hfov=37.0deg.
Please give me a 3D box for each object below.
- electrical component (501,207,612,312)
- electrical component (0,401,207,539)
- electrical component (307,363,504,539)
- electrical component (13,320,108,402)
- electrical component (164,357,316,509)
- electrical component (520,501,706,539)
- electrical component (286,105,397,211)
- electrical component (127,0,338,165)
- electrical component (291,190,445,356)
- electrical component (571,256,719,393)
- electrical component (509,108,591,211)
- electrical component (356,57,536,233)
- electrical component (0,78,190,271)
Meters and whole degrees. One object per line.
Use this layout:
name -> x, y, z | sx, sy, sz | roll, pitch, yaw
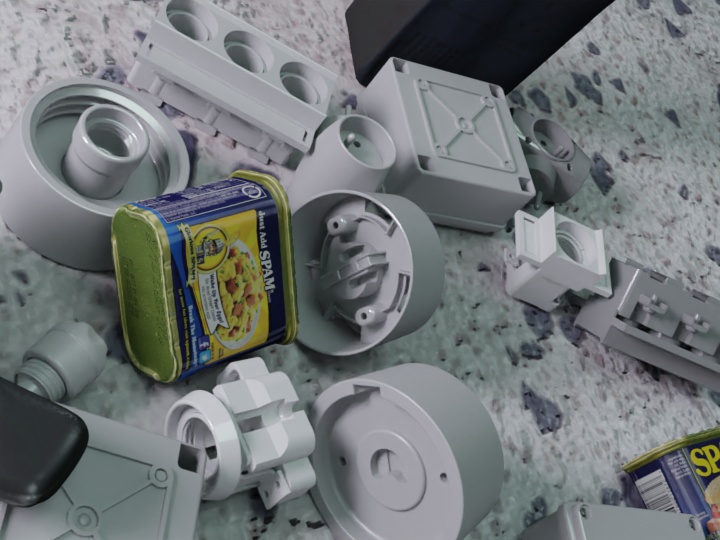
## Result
electrical component -> 0.139, -0.005, 0.779 | 0.081, 0.064, 0.042 | 22, 49, -20
electrical component -> -0.135, 0.124, 0.493 | 0.109, 0.056, 0.108 | 22, 48, -21
electrical component -> 0.028, 0.103, 0.592 | 0.060, 0.108, 0.108 | -19, 70, -49
electrical component -> -0.158, 0.054, 0.545 | 0.035, 0.035, 0.061 | 43, 47, -1
electrical component -> -0.066, 0.089, 0.568 | 0.057, 0.058, 0.078 | -9, 64, -42
electrical component -> 0.162, 0.201, 0.646 | 0.109, 0.056, 0.108 | 12, 52, -28
electrical component -> -0.013, -0.075, 0.713 | 0.043, 0.077, 0.079 | 20, 49, -22
electrical component -> -0.085, -0.125, 0.709 | 0.121, 0.063, 0.078 | 27, 46, -16
electrical component -> 0.000, 0.000, 0.655 | 0.064, 0.099, 0.099 | -7, 63, -46
electrical component -> 0.231, 0.040, 0.801 | 0.121, 0.063, 0.079 | 22, 7, -21
electrical component -> 0.137, -0.079, 0.845 | 0.077, 0.044, 0.079 | 31, 46, -13
electrical component -> 0.062, -0.090, 0.793 | 0.109, 0.056, 0.108 | 8, 54, -31
electrical component -> -0.150, -0.061, 0.616 | 0.108, 0.060, 0.108 | 19, 49, -23
